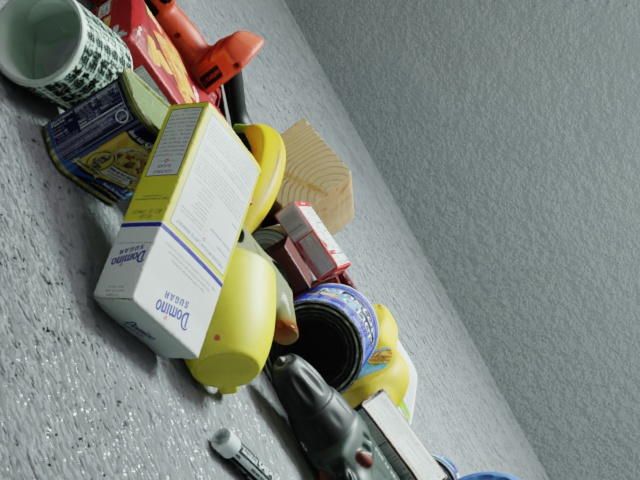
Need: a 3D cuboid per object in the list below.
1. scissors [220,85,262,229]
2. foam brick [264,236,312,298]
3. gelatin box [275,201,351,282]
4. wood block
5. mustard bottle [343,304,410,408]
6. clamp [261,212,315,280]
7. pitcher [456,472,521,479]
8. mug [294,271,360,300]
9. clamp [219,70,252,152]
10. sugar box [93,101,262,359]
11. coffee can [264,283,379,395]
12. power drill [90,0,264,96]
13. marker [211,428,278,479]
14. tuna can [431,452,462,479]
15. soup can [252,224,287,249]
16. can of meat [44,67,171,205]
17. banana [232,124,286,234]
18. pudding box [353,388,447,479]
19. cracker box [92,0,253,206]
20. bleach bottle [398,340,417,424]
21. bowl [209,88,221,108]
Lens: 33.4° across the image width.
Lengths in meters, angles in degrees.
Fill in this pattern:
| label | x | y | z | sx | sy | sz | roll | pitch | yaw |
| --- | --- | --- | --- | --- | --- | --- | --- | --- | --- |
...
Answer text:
| label | x | y | z | sx | sy | sz | roll | pitch | yaw |
| --- | --- | --- | --- | --- | --- | --- | --- | --- | --- |
| scissors | -0.104 | -0.090 | 1.227 | 0.096 | 0.016 | 0.202 | -39 | 116 | -71 |
| foam brick | -0.053 | 0.040 | 1.079 | 0.051 | 0.078 | 0.053 | 58 | 8 | -9 |
| gelatin box | -0.007 | 0.002 | 1.152 | 0.089 | 0.030 | 0.073 | 56 | 10 | 5 |
| wood block | -0.020 | -0.059 | 1.326 | 0.091 | 0.090 | 0.206 | 51 | -6 | 12 |
| mustard bottle | 0.054 | 0.155 | 1.227 | 0.058 | 0.096 | 0.191 | 57 | 10 | -28 |
| clamp | -0.029 | 0.031 | 1.316 | 0.171 | 0.039 | 0.120 | 48 | -4 | -39 |
| pitcher | 0.172 | 0.348 | 1.017 | 0.149 | 0.145 | 0.243 | -124 | -166 | -57 |
| mug | 0.007 | 0.083 | 1.236 | 0.093 | 0.081 | 0.117 | 58 | 11 | -12 |
| clamp | -0.107 | -0.154 | 1.348 | 0.210 | 0.036 | 0.165 | 69 | -17 | -14 |
| sugar box | -0.105 | -0.008 | 0.812 | 0.093 | 0.048 | 0.176 | 52 | 49 | -46 |
| coffee can | 0.003 | 0.103 | 1.102 | 0.103 | 0.103 | 0.140 | 60 | 10 | 1 |
| power drill | -0.150 | -0.250 | 1.128 | 0.187 | 0.057 | 0.185 | 45 | -29 | -13 |
| marker | -0.047 | 0.189 | 0.851 | 0.121 | 0.020 | 0.020 | 52 | 13 | -37 |
| tuna can | 0.119 | 0.285 | 1.214 | 0.086 | 0.086 | 0.033 | 63 | 12 | 14 |
| soup can | -0.049 | 0.018 | 1.188 | 0.068 | 0.068 | 0.102 | 60 | 10 | 2 |
| can of meat | -0.161 | -0.080 | 0.864 | 0.102 | 0.084 | 0.057 | 42 | 21 | -60 |
| banana | -0.071 | -0.066 | 1.168 | 0.037 | 0.070 | 0.197 | 45 | 34 | -34 |
| pudding box | 0.066 | 0.220 | 1.096 | 0.039 | 0.090 | 0.113 | -32 | 81 | -40 |
| cracker box | -0.154 | -0.134 | 1.082 | 0.213 | 0.072 | 0.164 | 55 | 10 | -28 |
| bleach bottle | 0.074 | 0.194 | 1.322 | 0.102 | 0.068 | 0.250 | 57 | 13 | -8 |
| bowl | -0.164 | -0.193 | 1.258 | 0.162 | 0.055 | 0.162 | 57 | 11 | -18 |
